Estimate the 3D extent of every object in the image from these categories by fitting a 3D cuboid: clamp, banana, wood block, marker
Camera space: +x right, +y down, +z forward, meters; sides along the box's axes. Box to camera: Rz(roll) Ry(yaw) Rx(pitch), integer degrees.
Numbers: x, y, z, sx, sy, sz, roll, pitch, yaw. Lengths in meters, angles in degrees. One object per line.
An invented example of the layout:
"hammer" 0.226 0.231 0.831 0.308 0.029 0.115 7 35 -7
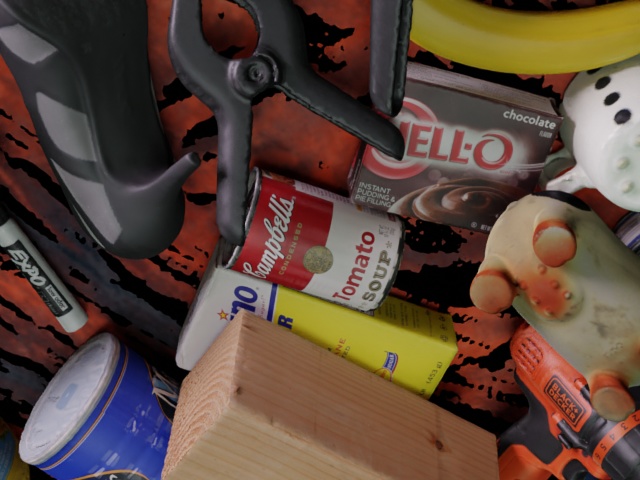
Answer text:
"clamp" 0.046 -0.176 0.564 0.165 0.036 0.210 -34 98 29
"banana" 0.111 -0.130 0.622 0.197 0.037 0.070 14 121 -9
"wood block" 0.011 0.143 0.708 0.206 0.090 0.090 28 125 -17
"marker" -0.196 0.013 0.719 0.020 0.020 0.121 -23 119 13
"clamp" -0.026 -0.094 0.617 0.120 0.039 0.171 -21 99 -12

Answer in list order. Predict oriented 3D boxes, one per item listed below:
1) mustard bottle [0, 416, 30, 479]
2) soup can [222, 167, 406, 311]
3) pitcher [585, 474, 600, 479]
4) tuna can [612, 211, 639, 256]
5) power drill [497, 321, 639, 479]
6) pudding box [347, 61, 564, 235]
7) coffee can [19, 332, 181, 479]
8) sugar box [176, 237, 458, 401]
"mustard bottle" -0.262 0.148 0.758 0.058 0.096 0.191 -27 119 15
"soup can" -0.004 0.001 0.685 0.102 0.068 0.069 18 120 -12
"pitcher" 0.315 0.240 0.796 0.242 0.149 0.145 12 121 -12
"tuna can" 0.236 0.016 0.716 0.086 0.033 0.086 0 122 0
"power drill" 0.172 0.171 0.741 0.057 0.185 0.188 -5 134 -36
"pudding box" 0.082 -0.057 0.666 0.113 0.039 0.090 12 121 -8
"coffee can" -0.124 0.145 0.753 0.140 0.103 0.103 39 114 -22
"sugar box" -0.003 0.070 0.741 0.176 0.048 0.093 17 121 -12
